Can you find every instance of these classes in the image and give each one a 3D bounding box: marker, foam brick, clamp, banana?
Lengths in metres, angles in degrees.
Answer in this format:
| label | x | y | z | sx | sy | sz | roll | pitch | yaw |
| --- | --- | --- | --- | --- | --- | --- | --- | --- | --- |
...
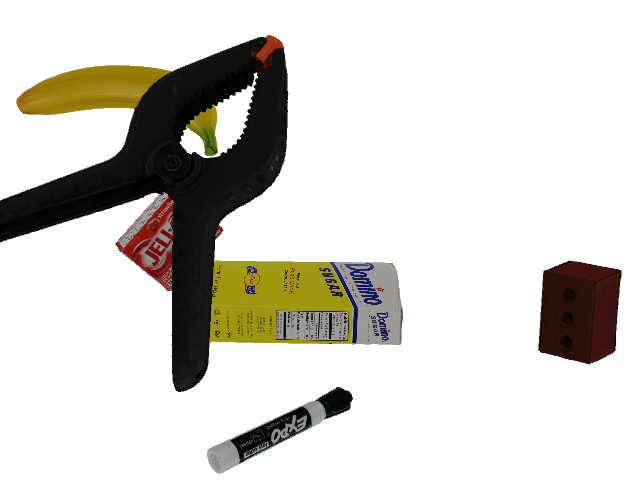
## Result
| label | x | y | z | sx | sy | sz | roll | pitch | yaw |
| --- | --- | --- | --- | --- | --- | --- | --- | --- | --- |
| marker | -0.026 | 0.134 | 0.764 | 0.120 | 0.020 | 0.020 | -21 | 12 | -33 |
| foam brick | 0.229 | 0.063 | 0.944 | 0.053 | 0.078 | 0.051 | 12 | 19 | 39 |
| clamp | -0.077 | -0.028 | 0.613 | 0.165 | 0.210 | 0.036 | 39 | -15 | 14 |
| banana | -0.167 | -0.123 | 0.924 | 0.198 | 0.037 | 0.069 | 13 | 49 | 19 |

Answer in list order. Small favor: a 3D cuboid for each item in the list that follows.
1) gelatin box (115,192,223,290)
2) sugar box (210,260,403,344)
| label | x | y | z | sx | sy | sz | roll | pitch | yaw |
| --- | --- | --- | --- | --- | --- | --- | --- | --- | --- |
| gelatin box | -0.158 | -0.003 | 1.122 | 0.073 | 0.089 | 0.030 | 43 | -5 | -29 |
| sugar box | -0.015 | 0.055 | 0.983 | 0.176 | 0.048 | 0.093 | -2 | 26 | 0 |
